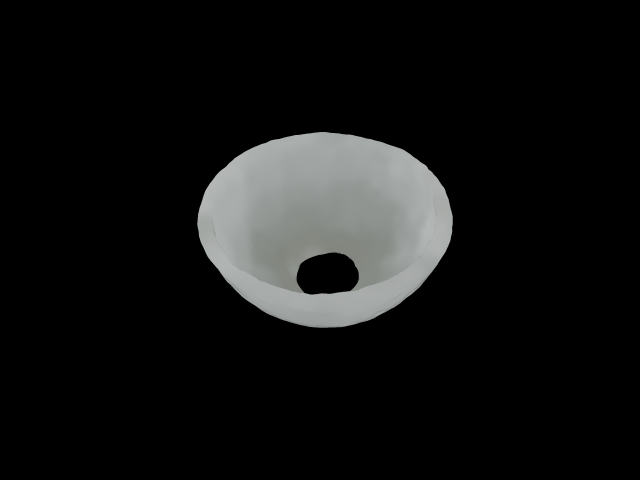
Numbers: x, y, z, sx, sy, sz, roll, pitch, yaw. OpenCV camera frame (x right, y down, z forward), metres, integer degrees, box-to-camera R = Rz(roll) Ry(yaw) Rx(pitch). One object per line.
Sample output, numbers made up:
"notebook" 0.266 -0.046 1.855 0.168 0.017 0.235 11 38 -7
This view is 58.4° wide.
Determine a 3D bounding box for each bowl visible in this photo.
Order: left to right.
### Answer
"bowl" 0.004 0.001 0.400 0.167 0.075 0.167 0 46 0
